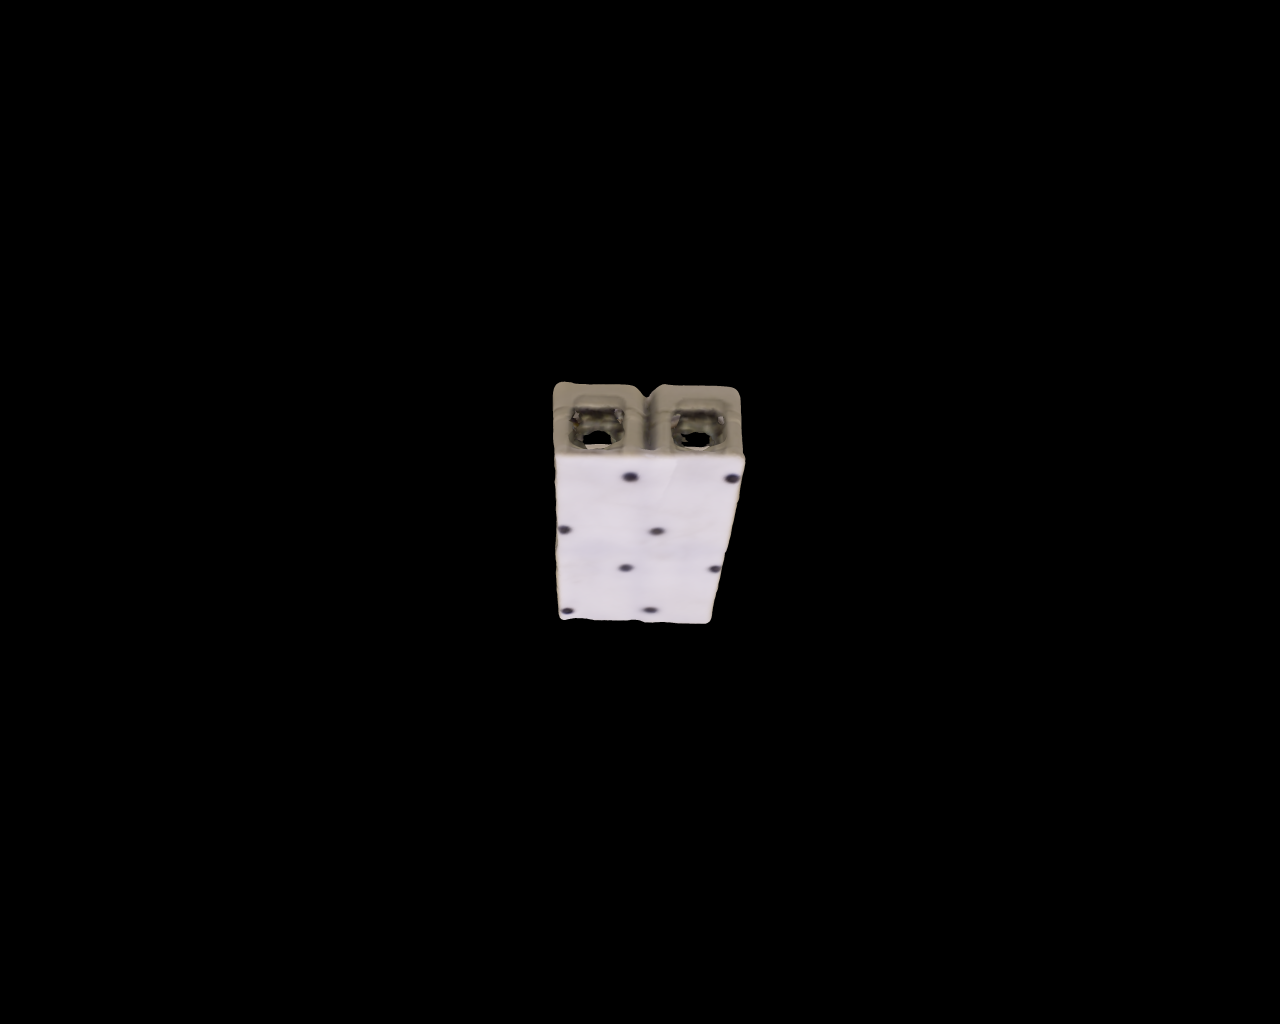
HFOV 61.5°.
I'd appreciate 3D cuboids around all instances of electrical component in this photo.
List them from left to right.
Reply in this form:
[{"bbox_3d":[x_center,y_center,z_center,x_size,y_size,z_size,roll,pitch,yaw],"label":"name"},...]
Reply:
[{"bbox_3d":[0.001,-0.003,0.650,0.105,0.060,0.186,1,-34,-2],"label":"electrical component"}]
